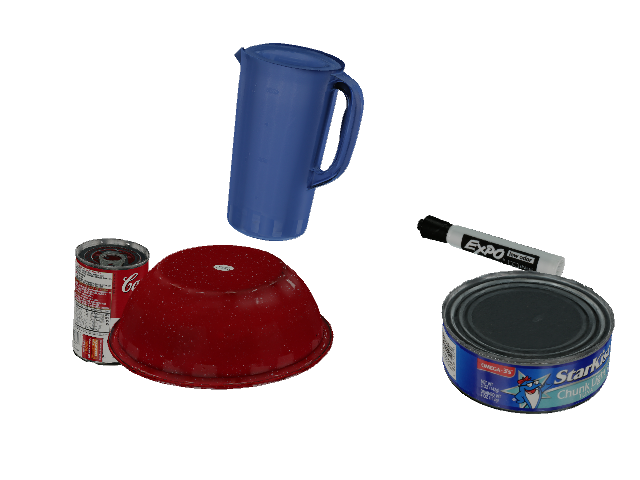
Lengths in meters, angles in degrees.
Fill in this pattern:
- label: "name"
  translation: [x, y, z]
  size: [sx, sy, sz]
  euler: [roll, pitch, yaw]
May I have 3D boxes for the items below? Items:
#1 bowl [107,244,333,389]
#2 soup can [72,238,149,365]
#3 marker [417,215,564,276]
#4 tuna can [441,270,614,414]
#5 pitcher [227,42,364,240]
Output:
- label: "bowl"
  translation: [-0.070, 0.044, 0.757]
  size: [0.162, 0.055, 0.162]
  euler: [1, 20, -1]
- label: "soup can"
  translation: [-0.197, 0.058, 1.000]
  size: [0.068, 0.102, 0.068]
  euler: [6, 21, -3]
- label: "marker"
  translation: [0.130, 0.004, 0.829]
  size: [0.121, 0.020, 0.020]
  euler: [19, 10, 29]
- label: "tuna can"
  translation: [0.105, 0.051, 0.545]
  size: [0.086, 0.034, 0.086]
  euler: [-2, 28, 1]
- label: "pitcher"
  translation: [-0.044, -0.124, 1.375]
  size: [0.144, 0.243, 0.149]
  euler: [2, 23, -18]
